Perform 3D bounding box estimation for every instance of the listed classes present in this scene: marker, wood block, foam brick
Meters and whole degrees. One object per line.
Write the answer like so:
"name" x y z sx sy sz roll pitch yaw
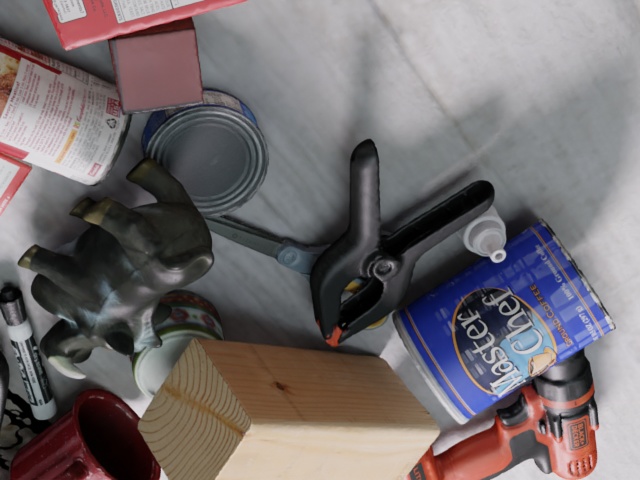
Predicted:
"marker" -0.220 0.085 0.802 0.020 0.020 0.121 -11 124 -7
"wood block" -0.018 0.142 0.808 0.205 0.091 0.090 13 118 -45
"foam brick" -0.105 -0.120 0.665 0.051 0.078 0.053 -11 126 -10

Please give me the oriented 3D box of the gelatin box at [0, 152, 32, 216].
"gelatin box" -0.247 -0.046 0.705 0.089 0.030 0.073 27 114 -28

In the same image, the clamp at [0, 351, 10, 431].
"clamp" -0.277 0.073 0.759 0.165 0.036 0.210 -21 129 14

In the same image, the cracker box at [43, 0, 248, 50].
"cracker box" -0.051 -0.192 0.580 0.213 0.164 0.072 -17 127 -4

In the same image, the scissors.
"scissors" -0.005 0.001 0.806 0.096 0.016 0.201 -42 122 12

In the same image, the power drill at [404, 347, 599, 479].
"power drill" 0.149 0.157 0.922 0.187 0.057 0.184 -18 122 -2

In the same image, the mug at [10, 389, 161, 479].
"mug" -0.187 0.178 0.818 0.082 0.117 0.093 -37 92 16

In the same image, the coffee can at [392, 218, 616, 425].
"coffee can" 0.142 0.063 0.832 0.140 0.103 0.102 -33 124 8

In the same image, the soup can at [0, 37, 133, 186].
"soup can" -0.178 -0.082 0.676 0.102 0.068 0.069 21 114 -26

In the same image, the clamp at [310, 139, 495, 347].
"clamp" 0.037 0.003 0.785 0.120 0.039 0.172 28 110 -27

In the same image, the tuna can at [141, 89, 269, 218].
"tuna can" -0.080 -0.060 0.736 0.086 0.034 0.086 -7 123 -10
